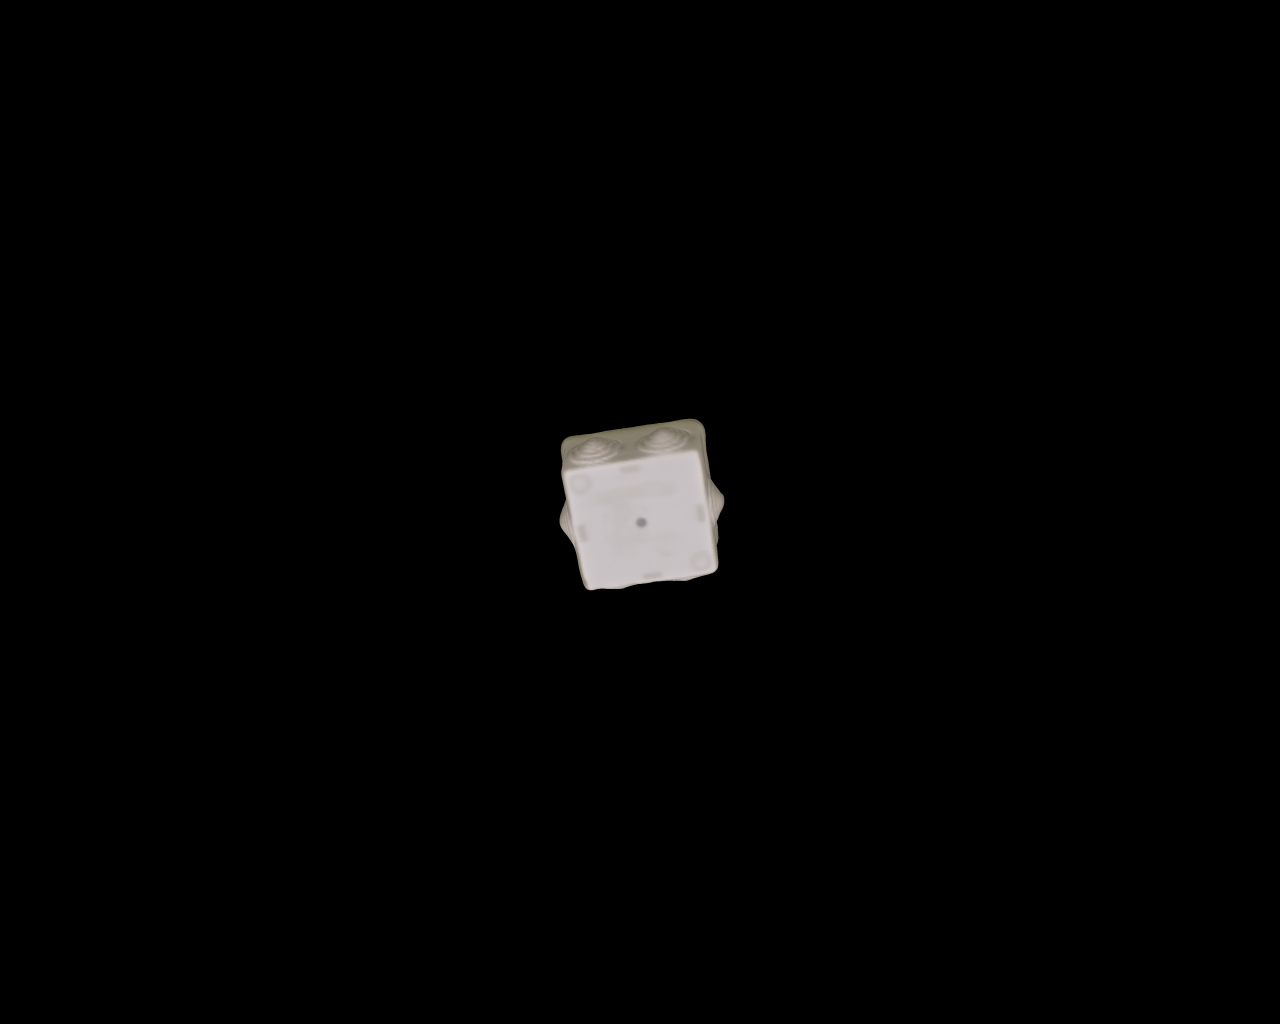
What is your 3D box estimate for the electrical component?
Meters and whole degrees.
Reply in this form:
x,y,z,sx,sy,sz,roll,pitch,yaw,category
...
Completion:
x,y,z,sx,sy,sz,roll,pitch,yaw,category
0.001,-0.003,0.650,0.100,0.099,0.048,-8,24,3,electrical component
